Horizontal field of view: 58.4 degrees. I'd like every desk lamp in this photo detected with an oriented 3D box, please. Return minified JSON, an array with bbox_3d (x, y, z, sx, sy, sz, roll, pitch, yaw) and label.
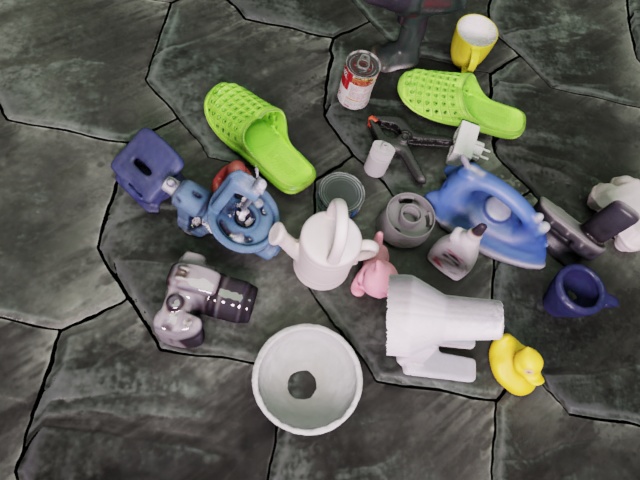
[{"bbox_3d":[0.177,0.136,0.878,0.203,0.213,0.118,8,65,-6],"label":"desk lamp"}]

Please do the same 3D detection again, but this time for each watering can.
[{"bbox_3d":[0.008,0.005,0.918,0.173,0.194,0.101,-15,69,-16],"label":"watering can"}]

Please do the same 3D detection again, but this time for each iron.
[{"bbox_3d":[0.324,-0.051,1.028,0.258,0.141,0.119,35,65,7],"label":"iron"}]

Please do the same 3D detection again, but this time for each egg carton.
[{"bbox_3d":[0.598,-0.052,1.115,0.107,0.069,0.150,-21,71,-18],"label":"egg carton"}]

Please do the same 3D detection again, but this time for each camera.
[{"bbox_3d":[-0.174,0.097,0.897,0.137,0.101,0.143,16,64,-2],"label":"camera"}]

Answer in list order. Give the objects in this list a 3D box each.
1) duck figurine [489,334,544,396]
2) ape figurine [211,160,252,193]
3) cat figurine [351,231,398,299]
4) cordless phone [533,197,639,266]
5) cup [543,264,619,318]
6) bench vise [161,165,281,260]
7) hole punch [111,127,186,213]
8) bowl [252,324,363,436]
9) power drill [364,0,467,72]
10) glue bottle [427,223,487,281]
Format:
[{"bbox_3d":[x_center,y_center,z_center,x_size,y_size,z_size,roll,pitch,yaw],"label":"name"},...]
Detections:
[{"bbox_3d":[0.332,0.200,0.947,0.078,0.086,0.104,-18,70,-17],"label":"duck figurine"},{"bbox_3d":[-0.148,-0.106,0.997,0.078,0.092,0.076,12,65,-4],"label":"ape figurine"},{"bbox_3d":[0.096,0.048,0.957,0.067,0.117,0.128,7,65,-6],"label":"cat figurine"},{"bbox_3d":[0.470,-0.043,1.025,0.147,0.185,0.094,37,65,8],"label":"cordless phone"},{"bbox_3d":[0.448,0.103,1.006,0.118,0.095,0.092,18,64,-1],"label":"cup"},{"bbox_3d":[-0.155,-0.050,0.900,0.207,0.219,0.121,8,65,-6],"label":"bench vise"},{"bbox_3d":[-0.293,-0.119,0.979,0.108,0.091,0.101,42,66,10],"label":"hole punch"},{"bbox_3d":[-0.022,0.218,0.884,0.167,0.074,0.167,4,66,-8],"label":"bowl"},{"bbox_3d":[0.169,-0.433,1.135,0.230,0.208,0.075,-16,70,-16],"label":"power drill"},{"bbox_3d":[0.241,0.011,0.968,0.078,0.173,0.037,35,65,7],"label":"glue bottle"}]
